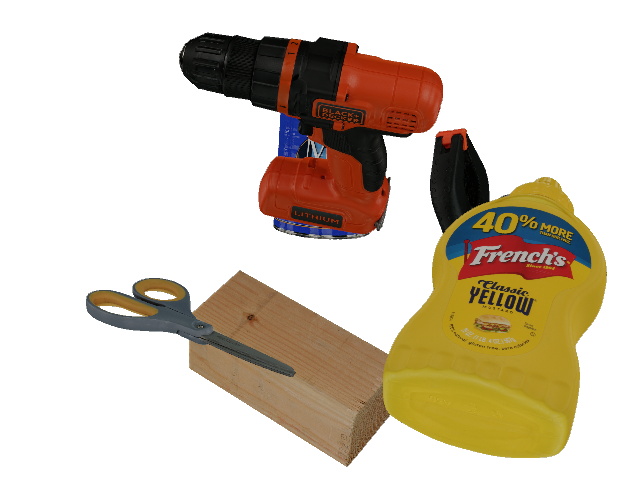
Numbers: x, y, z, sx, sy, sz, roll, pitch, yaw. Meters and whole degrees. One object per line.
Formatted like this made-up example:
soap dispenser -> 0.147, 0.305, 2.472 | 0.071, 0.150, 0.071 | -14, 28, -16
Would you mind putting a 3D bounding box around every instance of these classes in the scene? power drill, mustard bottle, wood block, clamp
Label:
power drill -> -0.010, -0.079, 0.798 | 0.184, 0.057, 0.188 | 12, -26, 4
mustard bottle -> 0.107, 0.028, 0.591 | 0.096, 0.058, 0.191 | 11, 43, 18
wood block -> -0.029, 0.130, 1.110 | 0.206, 0.090, 0.090 | 29, 48, 22
clamp -> 0.125, -0.009, 0.939 | 0.039, 0.171, 0.120 | -10, 15, 30

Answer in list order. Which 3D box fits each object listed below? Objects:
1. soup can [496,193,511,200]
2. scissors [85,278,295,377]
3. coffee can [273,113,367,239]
soup can -> 0.236, 0.004, 1.247 | 0.068, 0.102, 0.068 | -3, 30, 1
scissors -> -0.097, 0.067, 0.885 | 0.202, 0.016, 0.096 | 13, 23, 17
coffee can -> 0.006, -0.080, 1.102 | 0.103, 0.140, 0.103 | 4, 12, -1
